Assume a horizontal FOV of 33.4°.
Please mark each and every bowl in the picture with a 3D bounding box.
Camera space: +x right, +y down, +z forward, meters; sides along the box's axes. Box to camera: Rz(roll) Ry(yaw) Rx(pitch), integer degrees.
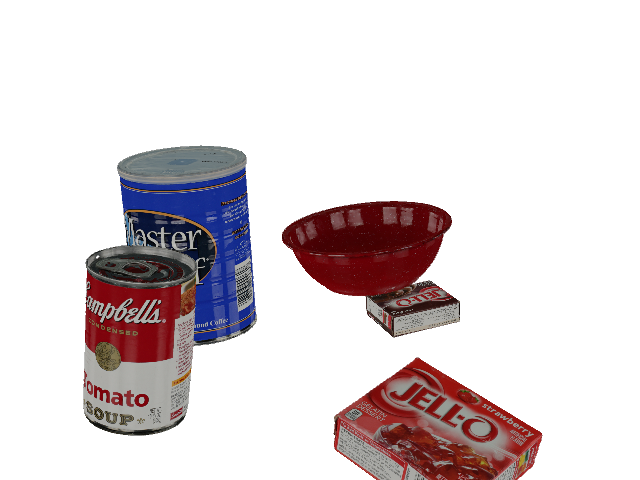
[{"bbox_3d":[0.046,0.011,1.013,0.162,0.055,0.162,-7,17,2],"label":"bowl"}]

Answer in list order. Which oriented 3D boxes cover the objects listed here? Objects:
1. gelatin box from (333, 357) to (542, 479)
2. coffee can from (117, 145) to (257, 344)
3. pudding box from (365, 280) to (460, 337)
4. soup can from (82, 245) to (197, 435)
[{"bbox_3d":[0.063,0.109,0.583,0.089,0.030,0.073,31,41,32],"label":"gelatin box"},{"bbox_3d":[-0.107,0.002,0.870,0.103,0.140,0.103,-3,17,1],"label":"coffee can"},{"bbox_3d":[0.135,0.099,1.562,0.113,0.039,0.090,-13,22,-20],"label":"pudding box"},{"bbox_3d":[-0.114,0.061,0.669,0.068,0.102,0.068,5,18,-2],"label":"soup can"}]
